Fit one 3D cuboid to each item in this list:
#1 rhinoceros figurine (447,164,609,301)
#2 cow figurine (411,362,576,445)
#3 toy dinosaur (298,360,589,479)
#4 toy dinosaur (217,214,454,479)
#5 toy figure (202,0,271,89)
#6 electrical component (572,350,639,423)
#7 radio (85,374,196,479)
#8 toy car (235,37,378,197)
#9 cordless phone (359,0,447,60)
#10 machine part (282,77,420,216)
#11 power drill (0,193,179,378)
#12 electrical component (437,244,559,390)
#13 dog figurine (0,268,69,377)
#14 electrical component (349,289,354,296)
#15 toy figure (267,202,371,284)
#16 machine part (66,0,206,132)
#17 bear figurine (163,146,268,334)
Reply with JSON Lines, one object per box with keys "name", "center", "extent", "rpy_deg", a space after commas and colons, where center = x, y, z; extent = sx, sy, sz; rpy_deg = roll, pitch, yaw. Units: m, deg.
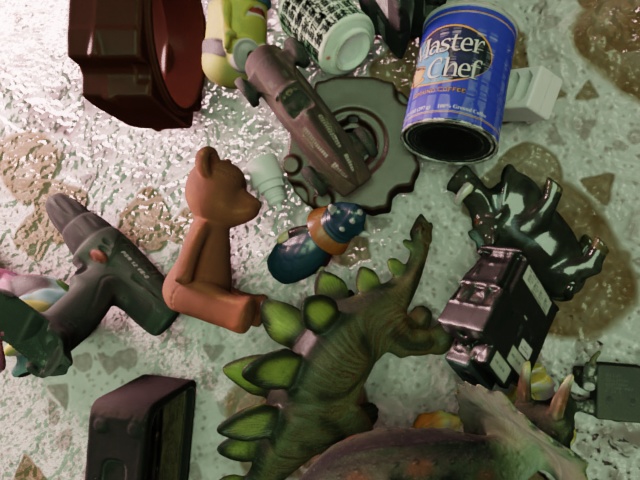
{"name": "rhinoceros figurine", "center": [0.230, -0.017, 0.612], "extent": [0.190, 0.073, 0.112], "rpy_deg": [47, 105, 7]}
{"name": "cow figurine", "center": [0.194, 0.212, 0.606], "extent": [0.167, 0.068, 0.098], "rpy_deg": [-24, 90, 8]}
{"name": "toy dinosaur", "center": [0.074, 0.229, 0.492], "extent": [0.405, 0.131, 0.192], "rpy_deg": [-10, 103, -3]}
{"name": "toy dinosaur", "center": [-0.006, 0.170, 0.582], "extent": [0.198, 0.105, 0.471], "rpy_deg": [31, 84, -18]}
{"name": "toy figure", "center": [-0.103, -0.280, 0.668], "extent": [0.082, 0.089, 0.180], "rpy_deg": [-3, 93, -35]}
{"name": "electrical component", "center": [0.330, 0.163, 0.595], "extent": [0.102, 0.045, 0.078], "rpy_deg": [9, 87, 10]}
{"name": "radio", "center": [-0.212, 0.285, 0.632], "extent": [0.073, 0.131, 0.229], "rpy_deg": [3, 87, 11]}
{"name": "toy car", "center": [-0.017, -0.140, 0.608], "extent": [0.089, 0.053, 0.202], "rpy_deg": [-35, 78, 1]}
{"name": "cordless phone", "center": [0.132, -0.310, 0.602], "extent": [0.184, 0.146, 0.089], "rpy_deg": [-37, 75, 0]}
{"name": "machine part", "center": [0.040, -0.112, 0.651], "extent": [0.179, 0.056, 0.179], "rpy_deg": [-1, 86, 8]}
{"name": "power drill", "center": [-0.290, 0.051, 0.627], "extent": [0.232, 0.207, 0.086], "rpy_deg": [40, 113, -1]}
{"name": "electrical component", "center": [0.187, 0.089, 0.570], "extent": [0.114, 0.058, 0.134], "rpy_deg": [49, 65, -29]}
{"name": "dog figurine", "center": [-0.414, 0.060, 0.691], "extent": [0.191, 0.108, 0.219], "rpy_deg": [-33, 80, 7]}
{"name": "electrical component", "center": [0.021, 0.093, 0.660], "extent": [0.063, 0.021, 0.094], "rpy_deg": [-28, 84, 7]}
{"name": "toy figure", "center": [-0.003, -0.002, 0.622], "extent": [0.154, 0.064, 0.058], "rpy_deg": [-38, 47, 36]}
{"name": "machine part", "center": [-0.198, -0.239, 0.621], "extent": [0.087, 0.201, 0.201], "rpy_deg": [2, 87, 7]}
{"name": "bear figurine", "center": [-0.110, -0.002, 0.642], "extent": [0.132, 0.120, 0.195], "rpy_deg": [17, 85, 6]}
